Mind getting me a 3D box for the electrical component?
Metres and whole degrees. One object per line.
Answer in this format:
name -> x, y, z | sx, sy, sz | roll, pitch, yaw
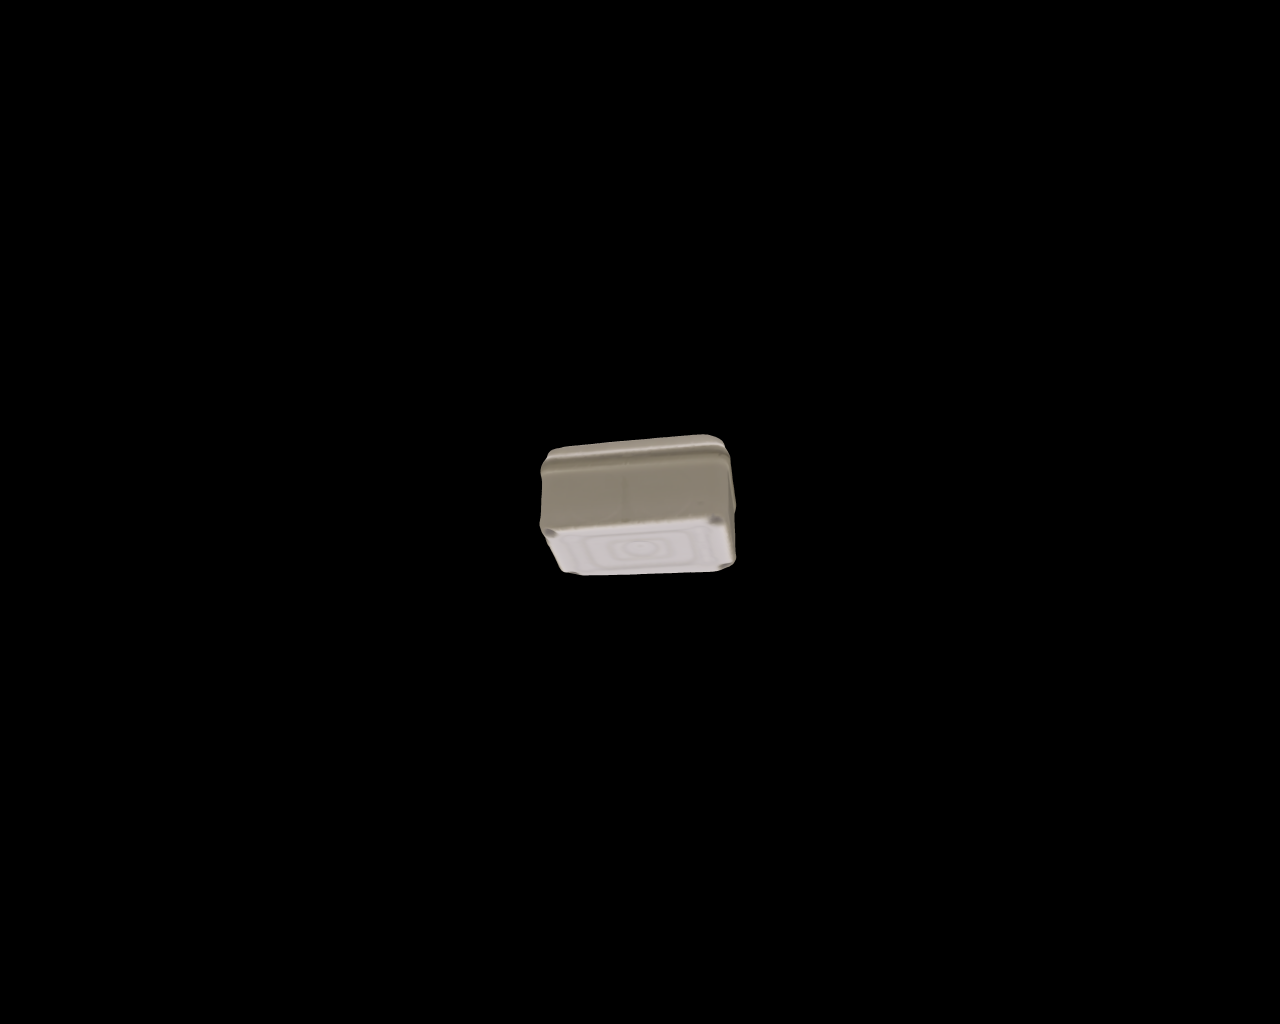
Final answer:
electrical component -> 0.001, -0.003, 0.650 | 0.113, 0.057, 0.078 | -4, -28, 7
